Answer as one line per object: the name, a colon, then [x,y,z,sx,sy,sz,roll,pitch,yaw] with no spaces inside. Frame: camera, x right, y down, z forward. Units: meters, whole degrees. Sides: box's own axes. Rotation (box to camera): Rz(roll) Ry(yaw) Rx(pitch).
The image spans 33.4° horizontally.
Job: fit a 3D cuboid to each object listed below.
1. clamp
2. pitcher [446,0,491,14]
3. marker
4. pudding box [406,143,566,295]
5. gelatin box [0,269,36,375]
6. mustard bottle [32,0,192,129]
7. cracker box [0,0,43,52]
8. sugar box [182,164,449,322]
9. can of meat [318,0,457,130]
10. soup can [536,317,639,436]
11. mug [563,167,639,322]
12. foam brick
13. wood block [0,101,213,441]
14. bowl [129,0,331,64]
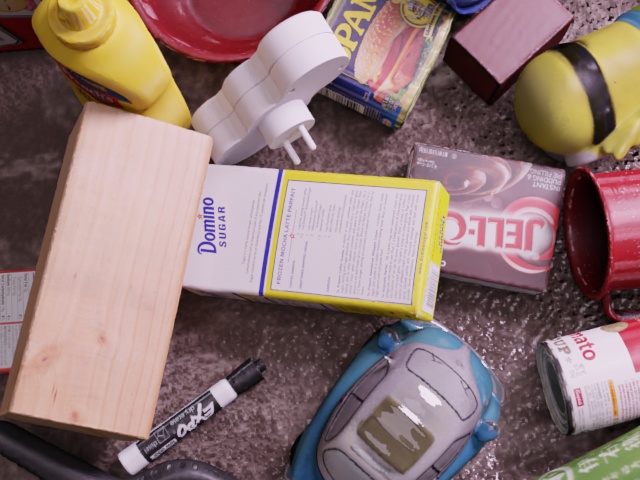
clamp: [-0.128,0.207,0.725,0.210,0.036,0.164,4,99,-7]
pitcher: [0.054,-0.287,0.756,0.243,0.149,0.144,42,46,16]
marker: [-0.089,0.123,0.756,0.121,0.020,0.020,-36,81,-6]
pudding box: [0.113,-0.014,0.767,0.113,0.039,0.090,10,81,3]
gelatin box: [-0.219,0.059,0.764,0.089,0.030,0.073,-4,79,-3]
mustard bottle: [-0.142,-0.122,0.712,0.096,0.191,0.058,38,81,8]
cracker box: [-0.266,-0.191,0.742,0.213,0.164,0.072,-4,77,0]
sugar box: [-0.005,0.001,0.742,0.176,0.048,0.093,6,79,21]
can of meat: [0.043,-0.141,0.783,0.084,0.057,0.102,26,81,3]
soup can: [0.208,0.091,0.733,0.102,0.068,0.068,-14,80,-1]
mug: [0.224,0.003,0.744,0.081,0.093,0.117,-6,107,-5]
foam brick: [0.138,-0.148,0.784,0.078,0.053,0.051,-42,82,-7]
wood block: [-0.144,0.025,0.720,0.090,0.091,0.206,15,75,-18]
bowl: [-0.061,-0.200,0.791,0.162,0.055,0.162,-1,80,6]
